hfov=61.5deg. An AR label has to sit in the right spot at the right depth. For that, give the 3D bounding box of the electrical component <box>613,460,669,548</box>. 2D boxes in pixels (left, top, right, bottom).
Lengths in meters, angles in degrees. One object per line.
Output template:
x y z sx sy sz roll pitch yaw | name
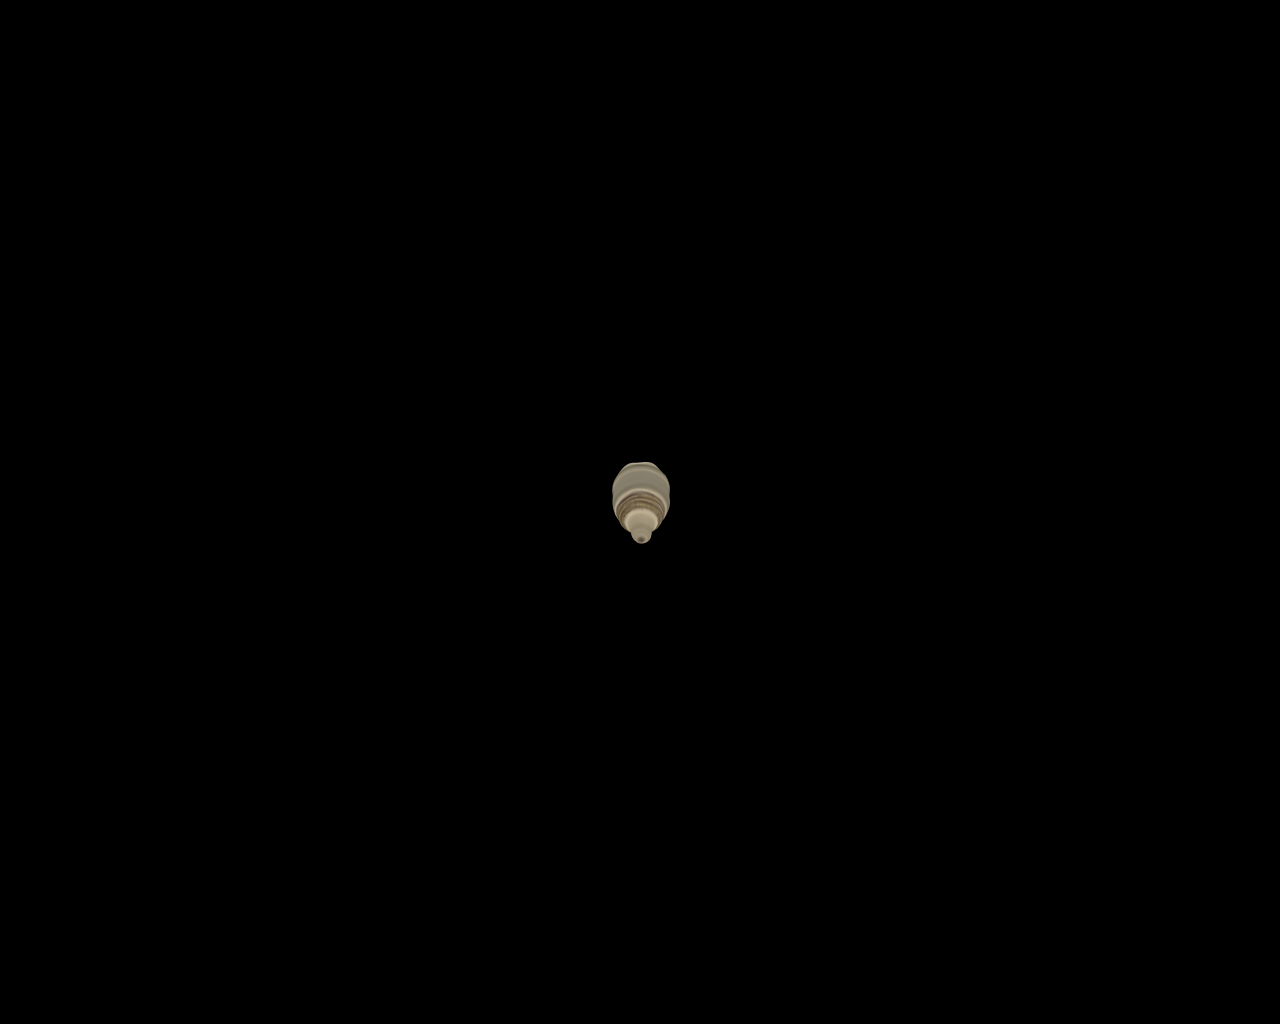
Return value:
0.001 -0.003 0.650 0.035 0.035 0.061 0 39 0 | electrical component
